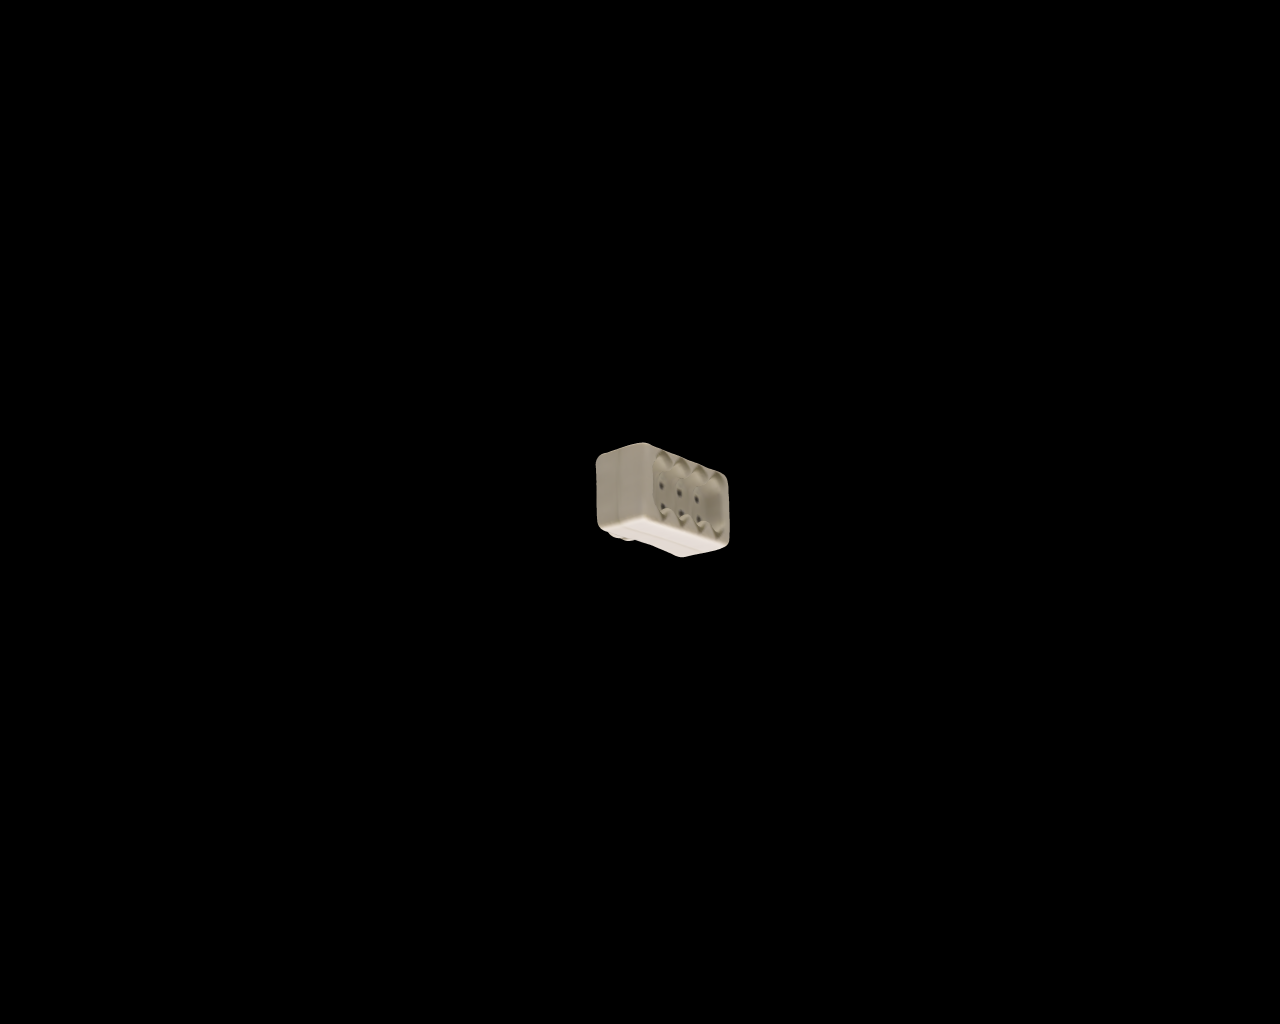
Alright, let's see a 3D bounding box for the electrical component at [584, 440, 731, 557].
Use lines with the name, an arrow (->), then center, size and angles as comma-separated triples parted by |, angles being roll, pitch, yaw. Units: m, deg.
electrical component -> 0.001, -0.003, 0.650 | 0.075, 0.047, 0.083 | -14, -22, 38
